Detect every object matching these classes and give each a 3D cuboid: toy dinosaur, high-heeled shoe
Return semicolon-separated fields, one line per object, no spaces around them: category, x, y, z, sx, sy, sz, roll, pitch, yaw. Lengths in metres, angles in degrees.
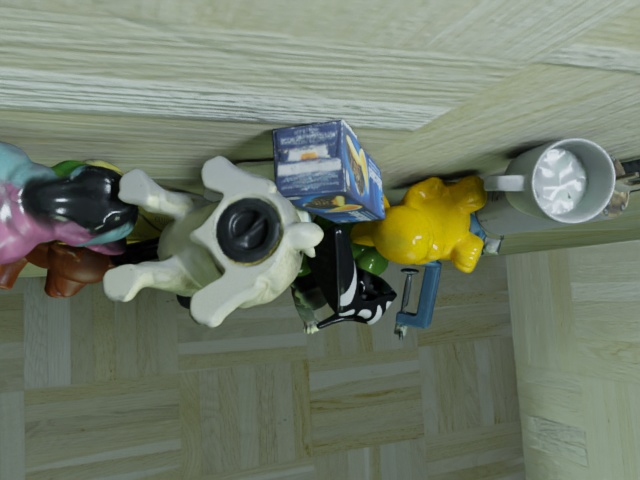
toy dinosaur;-0.042;0.038;1.057;0.131;0.191;0.405;-27;-145;-16
high-heeled shoe;0.061;0.046;0.725;0.145;0.086;0.248;-23;149;-21

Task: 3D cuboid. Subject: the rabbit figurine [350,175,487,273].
rabbit figurine;0.114;-0.023;0.660;0.163;0.121;0.173;17;-157;25

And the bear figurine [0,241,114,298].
bear figurine;-0.347;0.035;0.725;0.196;0.132;0.120;22;-179;41

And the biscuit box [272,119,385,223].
biscuit box;0.017;-0.056;0.517;0.063;0.059;0.202;-5;175;16

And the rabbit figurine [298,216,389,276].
rabbit figurine;-0.002;-0.002;0.825;0.170;0.121;0.159;-18;-154;-36

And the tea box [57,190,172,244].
tea box;-0.220;-0.025;0.658;0.098;0.068;0.169;-3;176;19

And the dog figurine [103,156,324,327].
dog figurine;-0.067;0.017;0.469;0.173;0.121;0.190;12;170;17

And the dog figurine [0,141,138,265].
dog figurine;-0.261;-0.026;0.434;0.192;0.108;0.219;-7;176;28

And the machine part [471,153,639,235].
machine part;0.276;-0.052;0.659;0.079;0.079;0.243;-1;175;-29

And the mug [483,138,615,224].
mug;0.223;-0.057;0.554;0.110;0.080;0.107;-8;-176;-1

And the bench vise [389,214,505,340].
bench vise;0.175;0.045;0.882;0.224;0.240;0.129;11;-176;17
